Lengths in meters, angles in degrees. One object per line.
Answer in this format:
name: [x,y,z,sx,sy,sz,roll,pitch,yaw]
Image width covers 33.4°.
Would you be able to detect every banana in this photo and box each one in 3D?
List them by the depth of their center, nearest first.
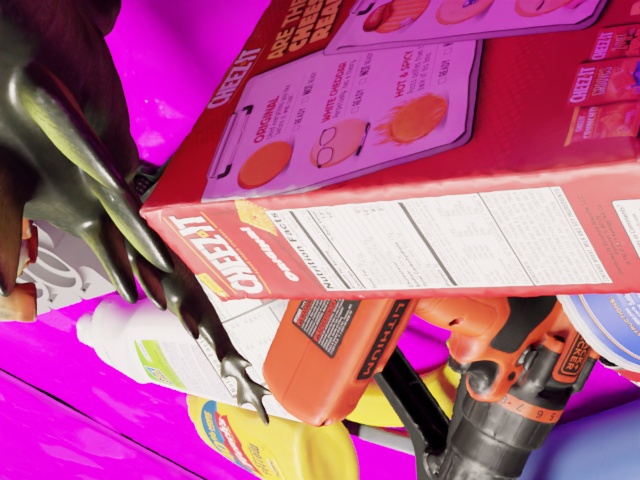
banana: [0.060,0.109,0.790,0.069,0.037,0.198,53,141,-9]

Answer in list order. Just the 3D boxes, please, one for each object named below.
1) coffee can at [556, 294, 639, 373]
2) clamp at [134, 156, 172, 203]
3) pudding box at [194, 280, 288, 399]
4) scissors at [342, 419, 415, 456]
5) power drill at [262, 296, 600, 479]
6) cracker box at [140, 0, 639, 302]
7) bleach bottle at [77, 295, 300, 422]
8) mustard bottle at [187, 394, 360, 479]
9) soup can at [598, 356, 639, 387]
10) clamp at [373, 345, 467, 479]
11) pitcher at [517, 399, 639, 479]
coffee can: [0.183,-0.007,0.464,0.102,0.102,0.141,35,147,-16]
clamp: [-0.111,-0.031,0.694,0.120,0.039,0.171,23,156,25]
pudding box: [-0.031,0.040,0.675,0.114,0.039,0.090,-25,104,29]
scissors: [0.035,0.156,0.885,0.096,0.016,0.202,20,172,-35]
power drill: [0.064,0.059,0.537,0.187,0.184,0.057,12,-165,-42]
cracker box: [0.056,-0.056,0.423,0.214,0.164,0.072,-4,136,38]
bleach bottle: [-0.097,0.075,0.821,0.251,0.068,0.102,5,130,37]
mustard bottle: [-0.052,0.157,0.887,0.192,0.058,0.096,14,135,50]
soup can: [0.212,0.064,0.584,0.102,0.068,0.069,31,148,-12]
clamp: [0.091,0.135,0.680,0.165,0.036,0.210,-17,94,64]
pitcher: [0.202,0.182,0.717,0.243,0.149,0.145,-41,71,53]
